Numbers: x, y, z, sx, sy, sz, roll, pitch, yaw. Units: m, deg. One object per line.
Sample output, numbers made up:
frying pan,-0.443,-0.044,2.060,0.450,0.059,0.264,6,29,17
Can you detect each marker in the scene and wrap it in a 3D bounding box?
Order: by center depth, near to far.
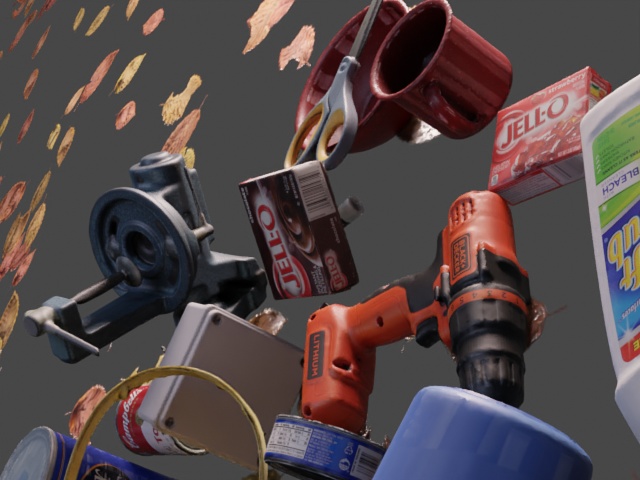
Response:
marker,-0.006,0.001,0.977,0.121,0.020,0.020,-40,34,33

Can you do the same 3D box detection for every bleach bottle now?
bleach bottle,0.202,0.018,0.584,0.103,0.068,0.250,-34,40,41

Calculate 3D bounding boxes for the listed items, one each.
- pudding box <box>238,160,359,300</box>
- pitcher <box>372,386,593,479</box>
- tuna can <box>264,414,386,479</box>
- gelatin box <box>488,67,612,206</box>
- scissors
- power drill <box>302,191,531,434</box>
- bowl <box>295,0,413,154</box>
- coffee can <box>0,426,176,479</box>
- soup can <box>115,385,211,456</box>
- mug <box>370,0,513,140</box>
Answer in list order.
pudding box,-0.019,-0.006,0.923,0.090,0.039,0.113,-11,96,54
pitcher,0.062,0.208,0.572,0.149,0.145,0.242,19,75,25
tuna can,0.004,0.153,0.752,0.086,0.086,0.033,-8,58,55
gelatin box,0.163,-0.073,0.761,0.089,0.030,0.073,-24,45,47
scissors,0.030,-0.140,0.932,0.202,0.016,0.096,-60,30,3
power drill,0.068,0.074,0.756,0.188,0.057,0.184,-34,34,35
bowl,0.047,-0.138,0.981,0.162,0.055,0.162,-39,35,34
coffee can,-0.206,0.239,0.954,0.103,0.140,0.103,-39,35,34
soup can,-0.136,0.166,0.986,0.102,0.068,0.068,-15,52,52
mug,0.102,-0.126,0.854,0.093,0.081,0.117,-45,32,26
